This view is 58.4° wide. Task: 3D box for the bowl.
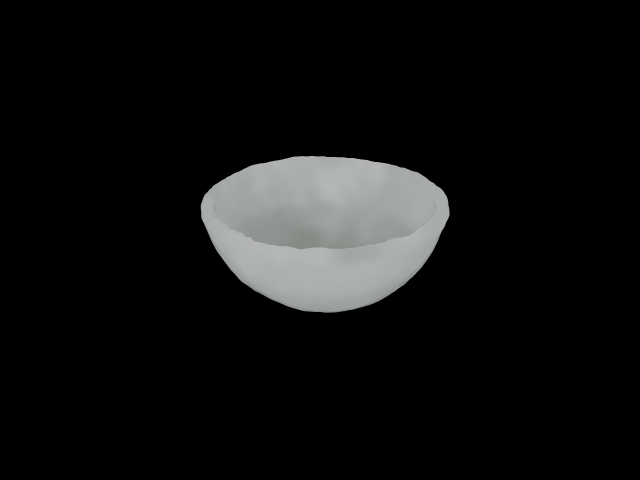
[{"bbox_3d":[0.004,0.001,0.400,0.167,0.075,0.167,0,27,0],"label":"bowl"}]
